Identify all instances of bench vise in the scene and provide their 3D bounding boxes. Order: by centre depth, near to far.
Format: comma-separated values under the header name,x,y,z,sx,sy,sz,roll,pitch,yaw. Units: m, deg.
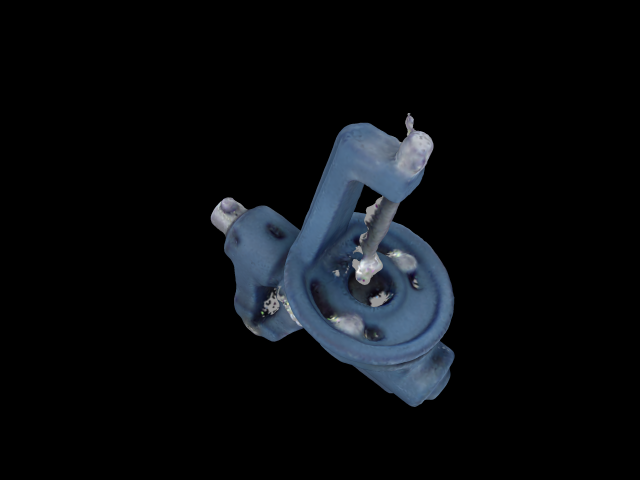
name,x,y,z,sx,sy,sz,roll,pitch,yaw
bench vise,0.000,0.009,0.392,0.207,0.220,0.121,12,45,13
